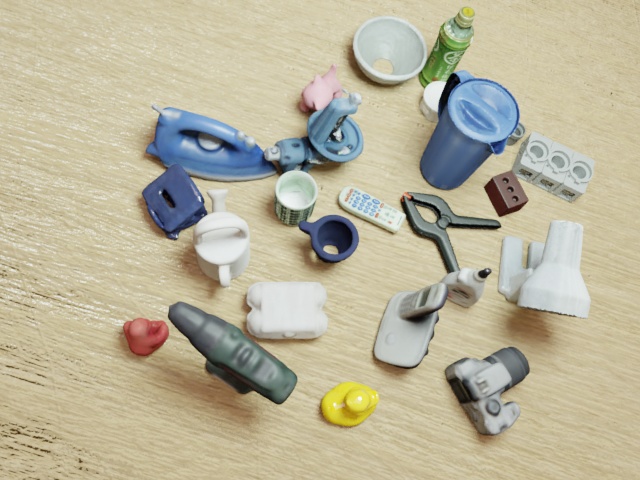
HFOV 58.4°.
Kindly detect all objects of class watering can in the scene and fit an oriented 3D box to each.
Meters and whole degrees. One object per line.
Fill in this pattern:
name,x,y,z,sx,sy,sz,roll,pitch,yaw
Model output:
watering can,-0.178,-0.006,1.023,0.101,0.194,0.173,-27,76,-15

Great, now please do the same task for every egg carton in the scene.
egg carton,-0.060,0.130,1.057,0.150,0.069,0.107,-1,71,-8

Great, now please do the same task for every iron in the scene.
iron,-0.205,-0.195,1.113,0.258,0.141,0.119,14,70,-3

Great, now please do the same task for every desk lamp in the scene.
desk lamp,0.417,0.062,1.069,0.118,0.213,0.203,11,70,-3

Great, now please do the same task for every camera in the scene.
camera,0.325,0.264,1.046,0.137,0.101,0.143,-25,76,-15

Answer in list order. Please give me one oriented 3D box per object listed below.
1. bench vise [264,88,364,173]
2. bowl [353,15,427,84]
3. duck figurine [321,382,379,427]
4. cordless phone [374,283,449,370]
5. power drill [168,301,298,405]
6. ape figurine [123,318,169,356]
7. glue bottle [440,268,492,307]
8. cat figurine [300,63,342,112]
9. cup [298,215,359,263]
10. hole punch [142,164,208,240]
bench vise,0.004,-0.192,1.099,0.208,0.219,0.121,-35,78,-17
bowl,0.149,-0.408,1.272,0.167,0.074,0.167,2,70,-7
duck figurine,0.056,0.287,1.009,0.104,0.086,0.077,-9,72,-11
cordless phone,0.169,0.150,1.020,0.094,0.185,0.148,19,69,0
power drill,-0.146,0.194,0.949,0.229,0.208,0.076,32,70,4
ape figurine,-0.309,0.161,1.001,0.078,0.092,0.076,26,70,2
glue bottle,0.279,0.080,1.066,0.078,0.173,0.037,25,69,2
cat figurine,0.004,-0.314,1.196,0.067,0.117,0.128,29,70,3
cup,0.010,0.004,1.098,0.117,0.095,0.092,22,69,0
hole punch,-0.277,-0.073,1.088,0.101,0.091,0.108,-33,78,-17
